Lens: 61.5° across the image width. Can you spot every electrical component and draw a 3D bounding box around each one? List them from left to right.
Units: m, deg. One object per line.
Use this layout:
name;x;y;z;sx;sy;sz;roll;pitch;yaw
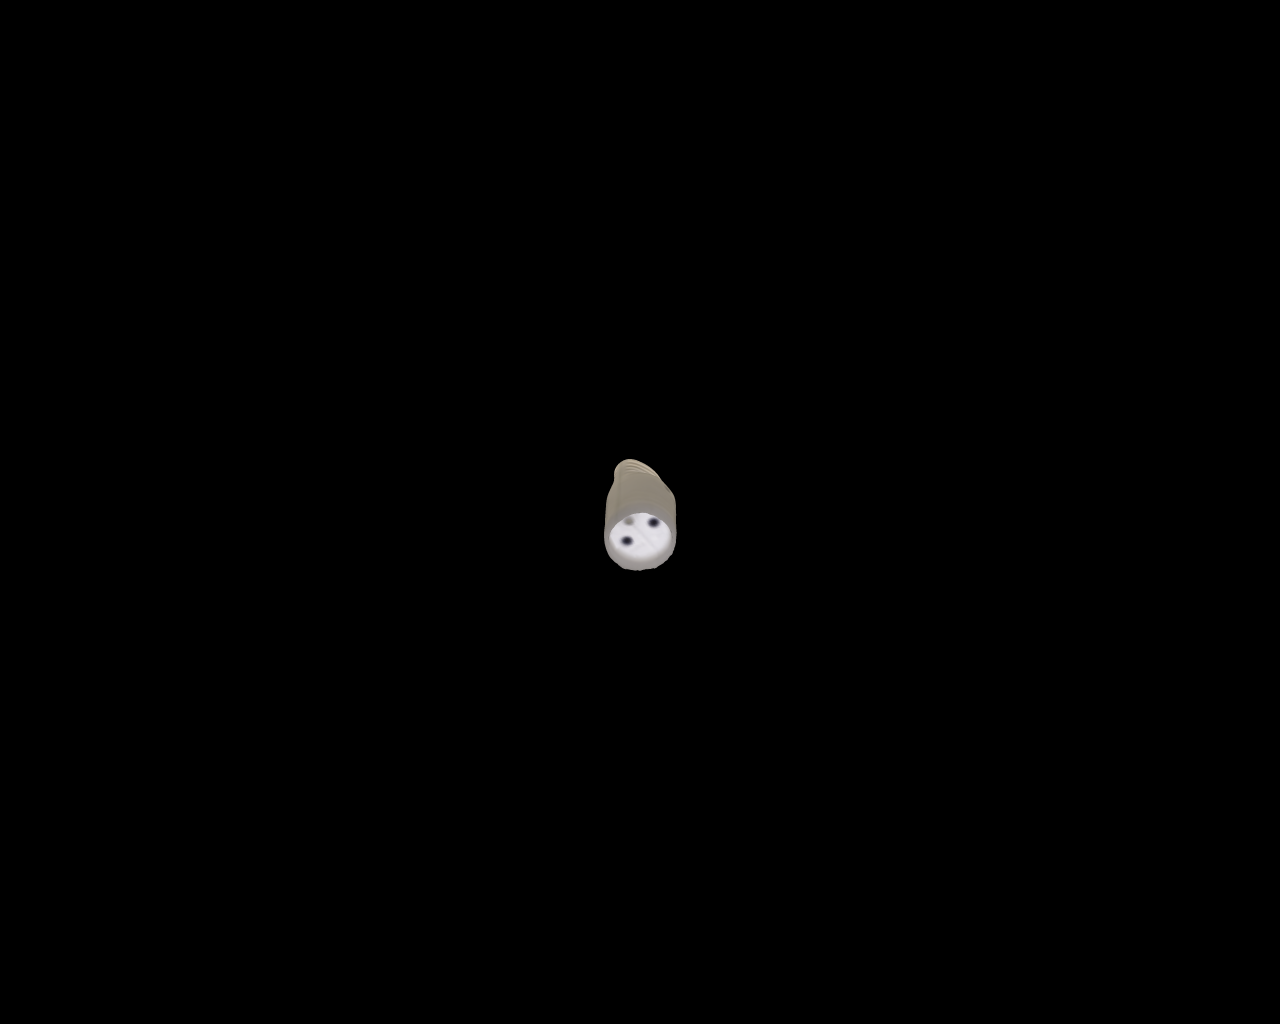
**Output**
electrical component;0.001;-0.003;0.650;0.043;0.043;0.081;0;31;0
